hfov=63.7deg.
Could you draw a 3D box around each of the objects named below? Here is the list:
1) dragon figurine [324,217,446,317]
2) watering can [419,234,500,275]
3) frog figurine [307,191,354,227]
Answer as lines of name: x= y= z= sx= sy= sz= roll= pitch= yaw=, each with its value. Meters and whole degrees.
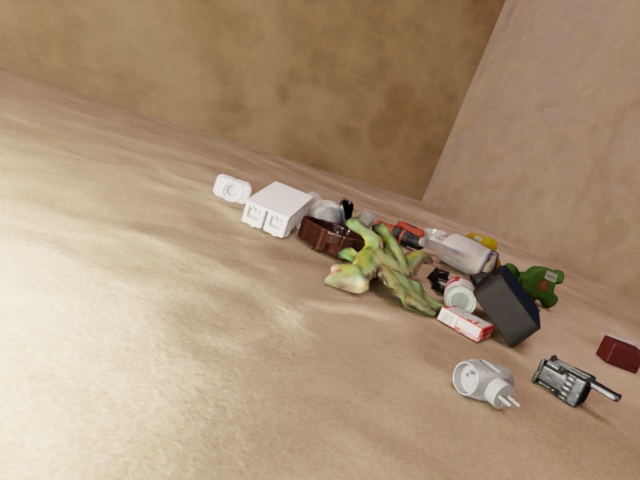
dragon figurine: x=0.166 y=0.077 z=1.077 sx=0.409 sy=0.120 sz=0.248 roll=10 pitch=32 yaw=-37
watering can: x=0.432 y=0.044 z=1.592 sx=0.226 sy=0.103 sz=0.348 roll=27 pitch=12 yaw=24
frog figurine: x=0.004 y=-0.071 z=1.407 sx=0.159 sy=0.121 sz=0.139 roll=1 pitch=17 yaw=21
